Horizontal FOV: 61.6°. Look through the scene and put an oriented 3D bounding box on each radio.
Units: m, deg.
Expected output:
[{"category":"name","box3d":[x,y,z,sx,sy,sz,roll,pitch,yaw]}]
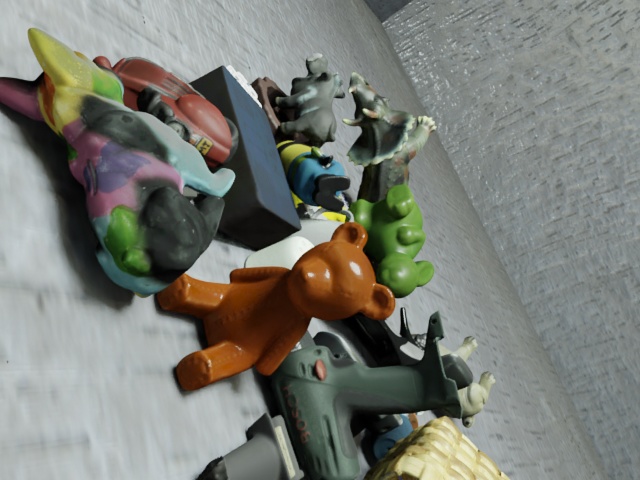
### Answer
[{"category":"radio","box3d":[-0.104,-0.106,0.724,0.131,0.073,0.230,39,31,-61]}]

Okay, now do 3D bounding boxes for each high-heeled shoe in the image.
[{"category":"high-heeled shoe","box3d":[0.069,0.152,0.806,0.248,0.086,0.145,18,62,-36]}]

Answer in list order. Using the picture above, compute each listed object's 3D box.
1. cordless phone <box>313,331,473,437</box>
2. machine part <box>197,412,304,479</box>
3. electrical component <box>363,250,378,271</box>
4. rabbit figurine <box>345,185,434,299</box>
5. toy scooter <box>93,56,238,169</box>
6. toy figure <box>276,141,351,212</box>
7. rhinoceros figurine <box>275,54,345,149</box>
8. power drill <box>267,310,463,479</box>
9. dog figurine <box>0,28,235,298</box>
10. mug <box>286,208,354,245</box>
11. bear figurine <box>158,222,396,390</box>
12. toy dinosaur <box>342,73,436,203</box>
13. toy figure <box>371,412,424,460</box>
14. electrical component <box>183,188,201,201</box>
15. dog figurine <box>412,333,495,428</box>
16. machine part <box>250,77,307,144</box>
[{"category":"cordless phone","box3d":[0.080,0.161,0.662,0.146,0.184,0.089,56,28,-11]},{"category":"machine part","box3d":[-0.062,0.212,0.501,0.139,0.039,0.084,5,66,-65]},{"category":"electrical component","box3d":[0.071,0.053,0.932,0.114,0.058,0.134,27,39,-49]},{"category":"rabbit figurine","box3d":[0.116,0.026,0.868,0.159,0.121,0.170,53,30,-46]},{"category":"toy scooter","box3d":[-0.182,-0.154,0.613,0.184,0.075,0.135,45,13,23]},{"category":"toy figure","box3d":[-0.018,-0.100,0.793,0.089,0.082,0.180,34,8,-28]},{"category":"rhinoceros figurine","box3d":[-0.012,-0.233,0.892,0.073,0.112,0.190,37,38,-40]},{"category":"power drill","box3d":[0.041,0.136,0.589,0.086,0.207,0.232,62,15,-72]},{"category":"dog figurine","box3d":[-0.197,-0.075,0.485,0.219,0.108,0.192,43,31,-26]},{"category":"mug","box3d":[-0.002,-0.002,0.766,0.080,0.107,0.109,78,26,-67]},{"category":"bear figurine","box3d":[-0.039,0.060,0.525,0.132,0.196,0.120,14,54,-58]},{"category":"toy dinosaur","box3d":[0.117,-0.104,1.005,0.192,0.131,0.404,-43,143,-43]},{"category":"toy figure","box3d":[0.108,0.261,0.764,0.064,0.058,0.154,67,18,0]},{"category":"electrical component","box3d":[-0.174,-0.074,0.626,0.063,0.021,0.094,63,23,10]},{"category":"dog figurine","box3d":[0.205,0.250,0.949,0.190,0.121,0.172,7,52,-45]},{"category":"machine part","box3d":[-0.070,-0.198,0.944,0.179,0.056,0.179,46,25,-30]}]
